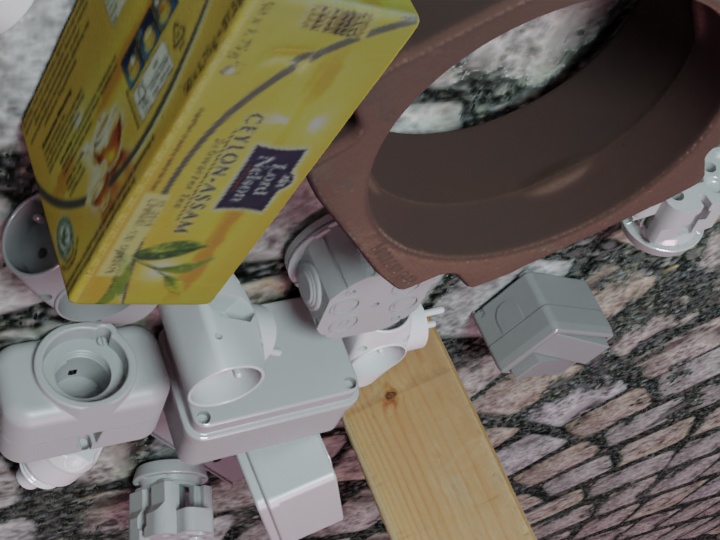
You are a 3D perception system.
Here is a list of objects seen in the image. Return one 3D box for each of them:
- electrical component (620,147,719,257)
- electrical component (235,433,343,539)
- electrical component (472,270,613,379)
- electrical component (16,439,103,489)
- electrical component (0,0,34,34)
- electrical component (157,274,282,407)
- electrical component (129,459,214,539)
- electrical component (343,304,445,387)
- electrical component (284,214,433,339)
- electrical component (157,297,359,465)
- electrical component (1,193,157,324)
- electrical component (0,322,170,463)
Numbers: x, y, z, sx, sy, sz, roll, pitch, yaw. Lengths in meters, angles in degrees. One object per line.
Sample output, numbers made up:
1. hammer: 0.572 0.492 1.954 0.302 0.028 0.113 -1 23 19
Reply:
1. electrical component: 0.204 -0.045 0.706 0.078 0.058 0.057 -16 149 -17
2. electrical component: -0.058 0.123 0.748 0.056 0.108 0.108 -22 153 -9
3. electrical component: 0.145 0.045 0.818 0.096 0.061 0.062 8 140 -46
4. electrical component: -0.201 0.122 0.703 0.062 0.043 0.043 -39 150 29
5. electrical component: -0.128 -0.117 0.327 0.079 0.043 0.077 -36 151 22
6. electrical component: -0.074 0.035 0.607 0.043 0.077 0.079 -38 150 26
7. electrical component: -0.145 0.179 0.822 0.058 0.057 0.078 18 147 -42
8. electrical component: 0.020 0.039 0.727 0.079 0.044 0.077 -11 151 -24
9. electrical component: 0.000 0.000 0.632 0.080 0.051 0.080 -19 153 -10
10. electrical component: -0.066 0.066 0.671 0.113 0.078 0.057 -11 153 -24
11. electrical component: -0.117 -0.013 0.523 0.079 0.044 0.077 -29 153 10
12. electrical component: -0.163 0.069 0.625 0.095 0.053 0.059 -9 150 -27
